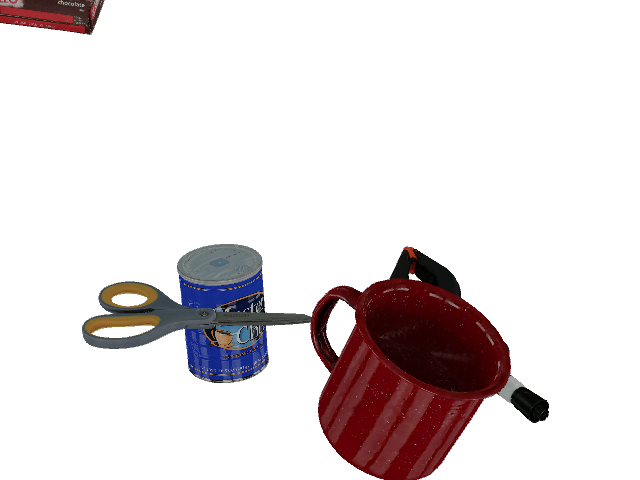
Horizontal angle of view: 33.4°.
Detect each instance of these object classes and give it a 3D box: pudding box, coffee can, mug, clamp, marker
[{"bbox_3d":[-0.230,-0.221,0.913,0.090,0.039,0.113,7,36,-5],"label":"pudding box"},{"bbox_3d":[-0.118,0.088,1.309,0.103,0.140,0.103,-2,25,1],"label":"coffee can"},{"bbox_3d":[0.040,0.075,0.611,0.117,0.082,0.093,38,36,19],"label":"mug"},{"bbox_3d":[0.127,0.075,1.123,0.120,0.171,0.039,3,-43,-11],"label":"clamp"},{"bbox_3d":[0.128,0.100,0.799,0.020,0.020,0.121,0,23,-32],"label":"marker"}]

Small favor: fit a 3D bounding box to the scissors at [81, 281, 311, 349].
[{"bbox_3d":[-0.117,0.061,0.975,0.201,0.016,0.096,-8,35,-14],"label":"scissors"}]
